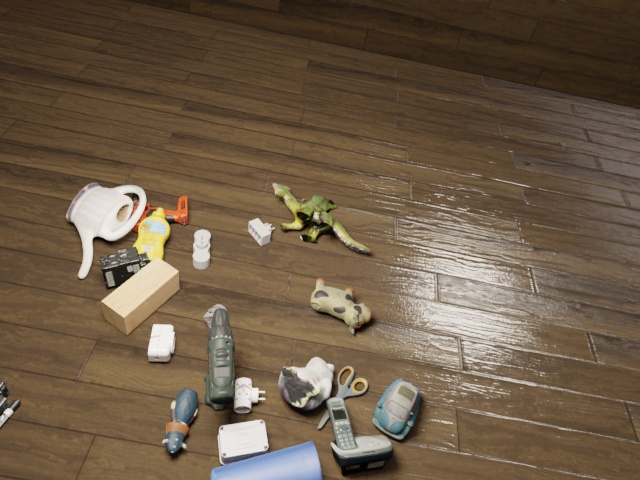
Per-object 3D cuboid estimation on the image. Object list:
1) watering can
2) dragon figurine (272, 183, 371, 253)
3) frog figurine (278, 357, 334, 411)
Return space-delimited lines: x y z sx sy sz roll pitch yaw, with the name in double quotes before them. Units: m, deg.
"watering can" -0.705 -0.053 1.625 0.225 0.101 0.354 21 60 18
"dragon figurine" 0.006 -0.093 1.842 0.410 0.119 0.248 24 37 -1
"frog figurine" -0.031 0.380 1.377 0.137 0.123 0.159 5 1 20
